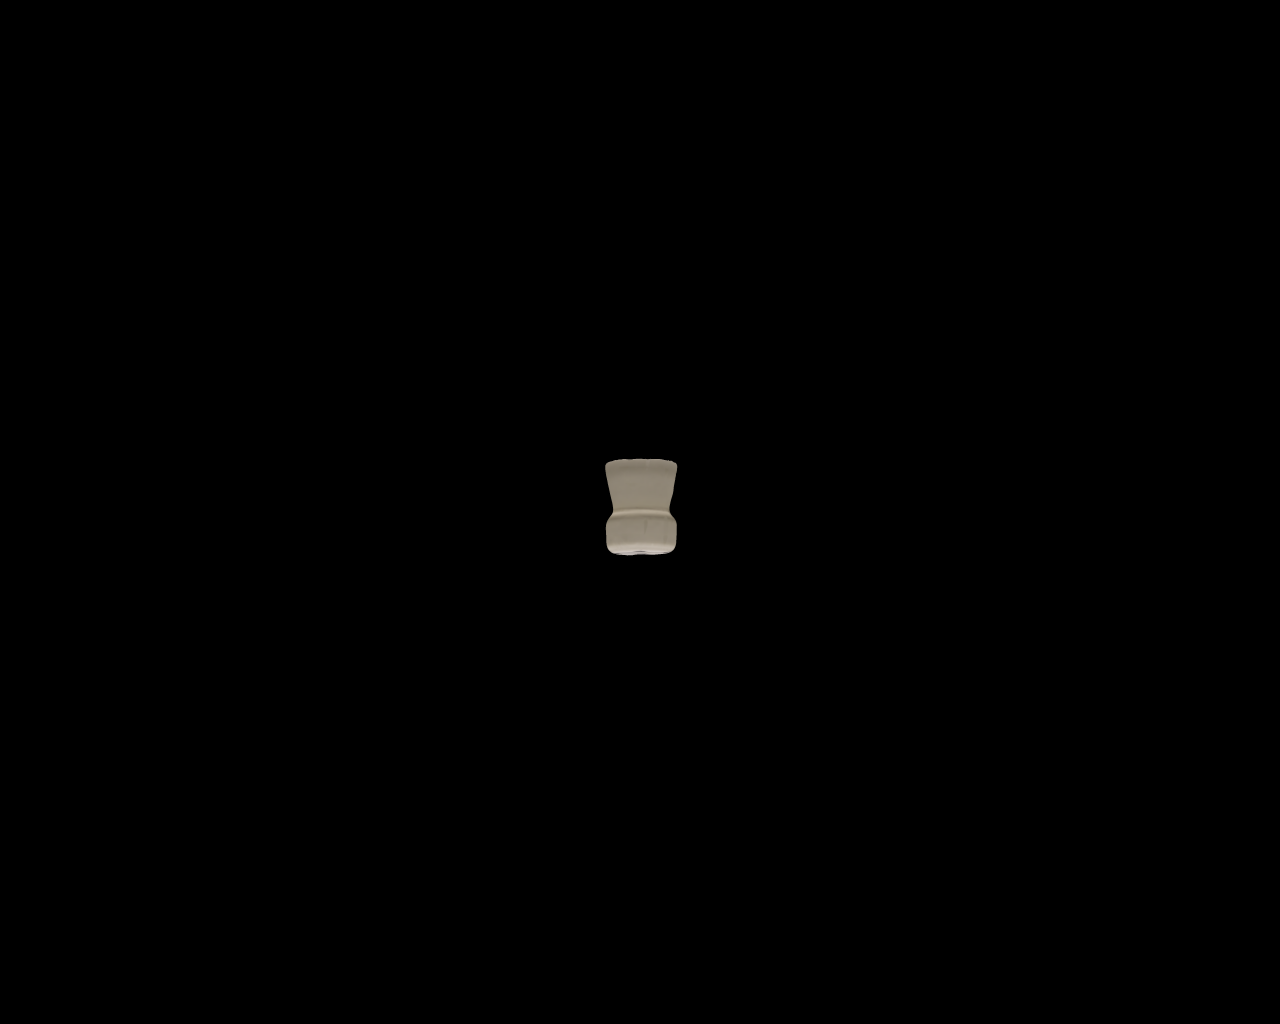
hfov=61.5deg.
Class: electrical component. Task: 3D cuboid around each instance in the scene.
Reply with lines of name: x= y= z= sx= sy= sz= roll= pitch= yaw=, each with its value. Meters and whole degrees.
electrical component: x=0.001 y=-0.003 z=0.650 sx=0.045 sy=0.055 sz=0.045 roll=0 pitch=-7 yaw=0
